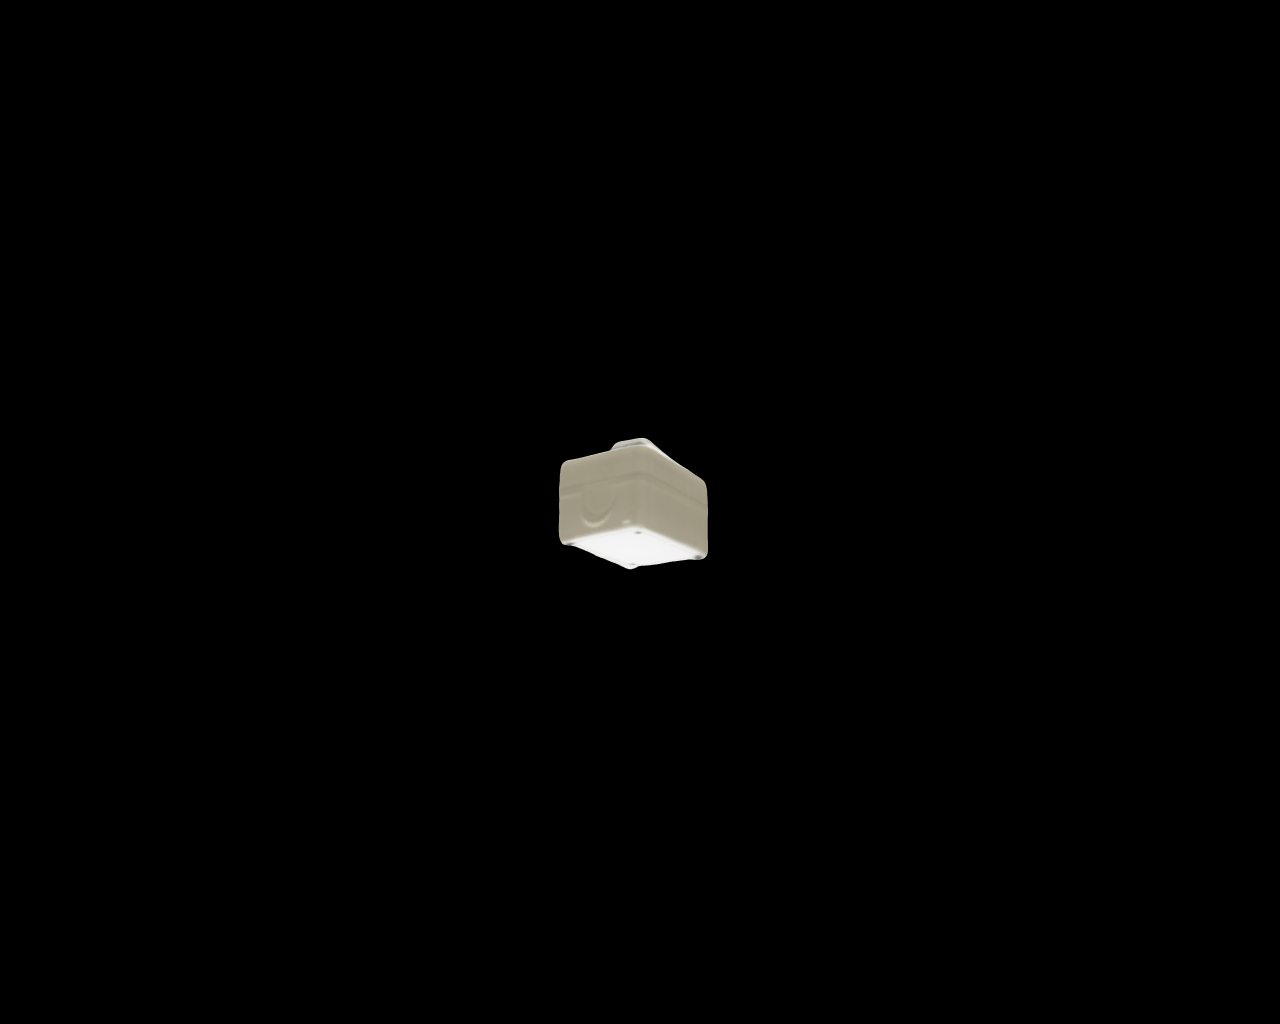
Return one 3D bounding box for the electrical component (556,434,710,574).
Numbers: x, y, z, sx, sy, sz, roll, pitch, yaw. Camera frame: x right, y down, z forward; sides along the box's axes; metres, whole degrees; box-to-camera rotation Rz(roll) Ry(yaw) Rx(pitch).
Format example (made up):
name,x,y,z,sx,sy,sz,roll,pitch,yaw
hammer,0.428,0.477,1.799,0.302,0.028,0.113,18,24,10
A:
name,x,y,z,sx,sy,sz,roll,pitch,yaw
electrical component,0.001,-0.003,0.650,0.061,0.061,0.096,-11,-21,30
